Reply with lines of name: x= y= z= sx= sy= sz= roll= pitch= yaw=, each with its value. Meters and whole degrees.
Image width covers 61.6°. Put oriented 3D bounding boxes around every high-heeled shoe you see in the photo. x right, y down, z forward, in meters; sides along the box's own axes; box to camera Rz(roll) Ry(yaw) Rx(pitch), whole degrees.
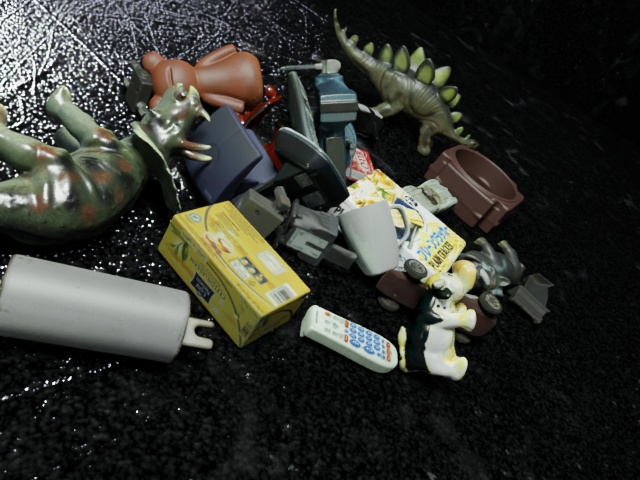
high-heeled shoe: x=0.037 y=-0.282 z=1.165 sx=0.248 sy=0.086 sz=0.145 roll=21 pitch=30 yaw=-22

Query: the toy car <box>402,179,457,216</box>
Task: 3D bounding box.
toy car: x=0.215 y=-0.080 z=1.086 sx=0.073 sy=0.056 sz=0.202 roll=48 pitch=37 yaw=18

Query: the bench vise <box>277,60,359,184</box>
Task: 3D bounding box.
bench vise: x=0.003 y=-0.212 z=0.976 sx=0.129 sy=0.223 sz=0.241 roll=-17 pitch=19 yaw=-7

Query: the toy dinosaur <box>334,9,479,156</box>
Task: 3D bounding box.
toy dinosaur: x=0.200 y=-0.356 z=1.280 sx=0.471 sy=0.198 sz=0.105 roll=30 pitch=32 yaw=-11

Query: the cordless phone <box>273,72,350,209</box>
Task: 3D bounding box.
cordless phone: x=-0.020 y=-0.149 z=0.815 sx=0.146 sy=0.089 sz=0.184 roll=50 pitch=29 yaw=-62

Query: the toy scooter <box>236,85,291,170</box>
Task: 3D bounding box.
toy scooter: x=-0.075 y=-0.173 z=0.888 sx=0.184 sy=0.135 sz=0.075 roll=36 pitch=33 yaw=-1

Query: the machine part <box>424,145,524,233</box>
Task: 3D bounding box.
machine part: x=0.355 y=-0.123 z=1.229 sx=0.201 sy=0.087 sz=0.201 roll=44 pitch=36 yaw=15

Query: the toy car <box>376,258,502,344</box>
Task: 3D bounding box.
toy car: x=0.182 y=0.092 z=0.828 sx=0.202 sy=0.089 sz=0.053 roll=25 pitch=36 yaw=-12

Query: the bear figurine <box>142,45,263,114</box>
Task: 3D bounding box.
bear figurine: x=-0.201 y=-0.264 z=0.934 sx=0.196 sy=0.132 sz=0.120 roll=-13 pitch=89 yaw=-13

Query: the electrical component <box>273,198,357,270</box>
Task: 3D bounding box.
electrical component: x=-0.002 y=-0.002 z=0.799 sx=0.119 sy=0.074 sz=0.048 roll=21 pitch=37 yaw=-13

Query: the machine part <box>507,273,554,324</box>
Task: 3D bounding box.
machine part: x=0.413 y=0.107 z=1.047 sx=0.084 sy=0.039 sz=0.139 roll=39 pitch=36 yaw=15

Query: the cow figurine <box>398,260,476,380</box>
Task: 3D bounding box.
cow figurine: x=0.161 y=0.105 z=0.746 sx=0.098 sy=0.167 sz=0.068 roll=11 pitch=-4 yaw=-3

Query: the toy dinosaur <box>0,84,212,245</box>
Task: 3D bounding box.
toy dinosaur: x=-0.283 y=-0.065 z=0.613 sx=0.192 sy=0.131 sz=0.405 roll=36 pitch=41 yaw=2

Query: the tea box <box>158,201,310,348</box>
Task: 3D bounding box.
tea box: x=-0.108 y=0.037 z=0.669 sx=0.170 sy=0.068 sz=0.098 roll=46 pitch=35 yaw=18

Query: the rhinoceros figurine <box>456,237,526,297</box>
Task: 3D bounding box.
rhinoceros figurine: x=0.307 y=0.059 z=0.994 sx=0.190 sy=0.073 sz=0.112 roll=-3 pitch=60 yaw=-44

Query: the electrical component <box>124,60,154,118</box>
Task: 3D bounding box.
electrical component: x=-0.286 y=-0.237 z=0.850 sx=0.021 sy=0.063 sz=0.094 roll=-2 pitch=50 yaw=-42

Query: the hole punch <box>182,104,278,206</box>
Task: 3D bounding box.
hole punch: x=-0.136 y=-0.115 z=0.771 sx=0.142 sy=0.116 sz=0.092 roll=56 pitch=-3 yaw=18

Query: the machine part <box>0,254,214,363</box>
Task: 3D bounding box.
machine part: x=-0.221 y=0.069 z=0.530 sx=0.243 sy=0.079 sz=0.079 roll=16 pitch=39 yaw=-24

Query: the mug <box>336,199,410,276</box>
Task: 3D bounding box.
mug: x=0.089 y=-0.004 z=0.828 sx=0.109 sy=0.081 sz=0.107 roll=-17 pitch=92 yaw=-25

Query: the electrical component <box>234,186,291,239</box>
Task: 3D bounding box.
electrical component: x=-0.087 y=-0.034 z=0.750 sx=0.078 sy=0.102 sz=0.045 roll=30 pitch=30 yaw=-24
